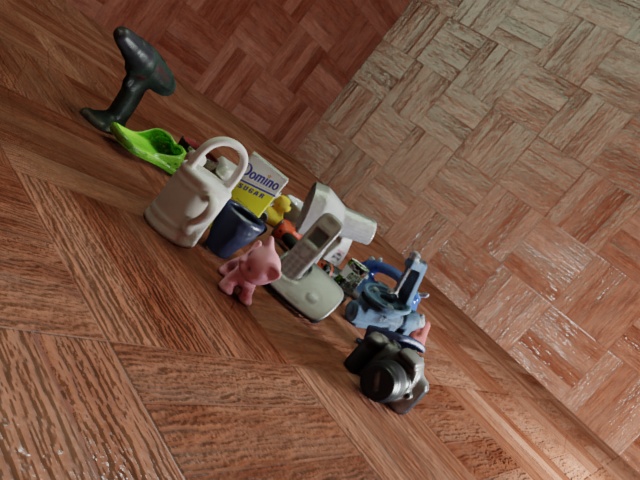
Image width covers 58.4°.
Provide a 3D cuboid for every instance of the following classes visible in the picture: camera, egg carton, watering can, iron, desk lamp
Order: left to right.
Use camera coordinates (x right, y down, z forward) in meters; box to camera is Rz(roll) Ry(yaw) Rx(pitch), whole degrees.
[{"bbox_3d":[-0.203,-0.095,0.968,0.172,0.194,0.101,44,10,29],"label":"watering can"},{"bbox_3d":[-0.242,-0.162,1.524,0.107,0.069,0.150,35,10,-27],"label":"egg carton"},{"bbox_3d":[0.012,0.005,1.277,0.204,0.213,0.118,37,9,-14],"label":"desk lamp"},{"bbox_3d":[0.165,0.124,1.539,0.257,0.141,0.119,44,10,26],"label":"iron"},{"bbox_3d":[0.115,0.223,0.990,0.143,0.100,0.137,44,10,24],"label":"camera"}]

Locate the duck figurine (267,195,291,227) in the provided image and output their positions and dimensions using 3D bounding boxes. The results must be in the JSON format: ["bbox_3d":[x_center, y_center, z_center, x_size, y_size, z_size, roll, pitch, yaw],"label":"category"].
[{"bbox_3d":[-0.122,-0.088,1.595,0.077,0.086,0.105,45,10,30],"label":"duck figurine"}]

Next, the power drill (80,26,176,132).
[{"bbox_3d":[-0.411,-0.330,1.226,0.075,0.208,0.230,41,9,13],"label":"power drill"}]

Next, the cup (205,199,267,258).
[{"bbox_3d":[-0.157,-0.011,1.058,0.091,0.095,0.118,46,11,34],"label":"cup"}]

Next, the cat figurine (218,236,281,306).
[{"bbox_3d":[-0.106,0.041,0.937,0.067,0.117,0.127,36,10,-21],"label":"cat figurine"}]

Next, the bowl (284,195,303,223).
[{"bbox_3d":[-0.057,-0.061,1.760,0.167,0.074,0.167,38,9,-7],"label":"bowl"}]

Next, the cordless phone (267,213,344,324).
[{"bbox_3d":[0.000,0.052,1.092,0.147,0.185,0.094,40,9,5],"label":"cordless phone"}]

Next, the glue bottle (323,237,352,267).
[{"bbox_3d":[0.054,0.014,1.524,0.037,0.173,0.078,46,11,36],"label":"glue bottle"}]

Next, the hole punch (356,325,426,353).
[{"bbox_3d":[0.147,0.215,1.188,0.109,0.091,0.100,31,12,-41],"label":"hole punch"}]

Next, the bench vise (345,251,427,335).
[{"bbox_3d":[0.183,0.131,1.330,0.121,0.219,0.208,46,11,36],"label":"bench vise"}]

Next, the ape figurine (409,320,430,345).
[{"bbox_3d":[0.242,0.238,1.450,0.076,0.092,0.078,41,9,12],"label":"ape figurine"}]
